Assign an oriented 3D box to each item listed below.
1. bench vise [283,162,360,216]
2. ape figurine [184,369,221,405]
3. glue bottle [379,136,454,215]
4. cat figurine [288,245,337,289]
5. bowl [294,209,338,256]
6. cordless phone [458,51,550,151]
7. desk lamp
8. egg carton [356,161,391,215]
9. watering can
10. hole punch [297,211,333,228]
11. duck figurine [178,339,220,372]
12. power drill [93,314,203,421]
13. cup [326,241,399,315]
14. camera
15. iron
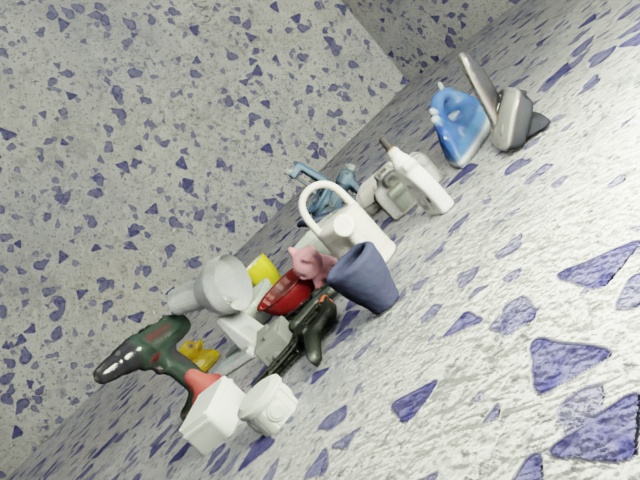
[{"bbox_3d":[0.007,-0.165,1.704,0.208,0.220,0.121,-48,12,-28],"label":"bench vise"},{"bbox_3d":[-0.217,0.278,1.079,0.078,0.092,0.076,-47,11,-21],"label":"ape figurine"},{"bbox_3d":[0.164,-0.118,1.022,0.037,0.173,0.078,-44,10,-9],"label":"glue bottle"},{"bbox_3d":[-0.015,0.047,1.188,0.067,0.118,0.128,-39,11,20],"label":"cat figurine"},{"bbox_3d":[0.013,0.005,1.386,0.167,0.075,0.167,-41,10,9],"label":"bowl"},{"bbox_3d":[0.303,-0.251,1.007,0.094,0.185,0.147,-41,10,11],"label":"cordless phone"},{"bbox_3d":[-0.206,0.155,1.198,0.203,0.213,0.118,-37,12,29],"label":"desk lamp"},{"bbox_3d":[0.155,-0.130,1.419,0.150,0.069,0.107,-39,11,20],"label":"egg carton"},{"bbox_3d":[0.044,-0.027,1.049,0.101,0.194,0.172,-47,11,-20],"label":"watering can"},{"bbox_3d":[0.000,-0.047,1.606,0.101,0.091,0.108,-46,10,-16],"label":"hole punch"},{"bbox_3d":[-0.313,0.291,1.418,0.104,0.086,0.077,-42,10,3],"label":"duck figurine"},{"bbox_3d":[-0.319,0.268,1.183,0.075,0.208,0.230,-34,13,40],"label":"power drill"},{"bbox_3d":[0.073,0.058,0.863,0.091,0.095,0.118,-38,11,25],"label":"cup"},{"bbox_3d":[0.173,-0.128,1.248,0.143,0.101,0.136,-42,10,2],"label":"camera"},{"bbox_3d":[0.285,-0.259,1.243,0.118,0.141,0.258,-36,12,33],"label":"iron"}]
